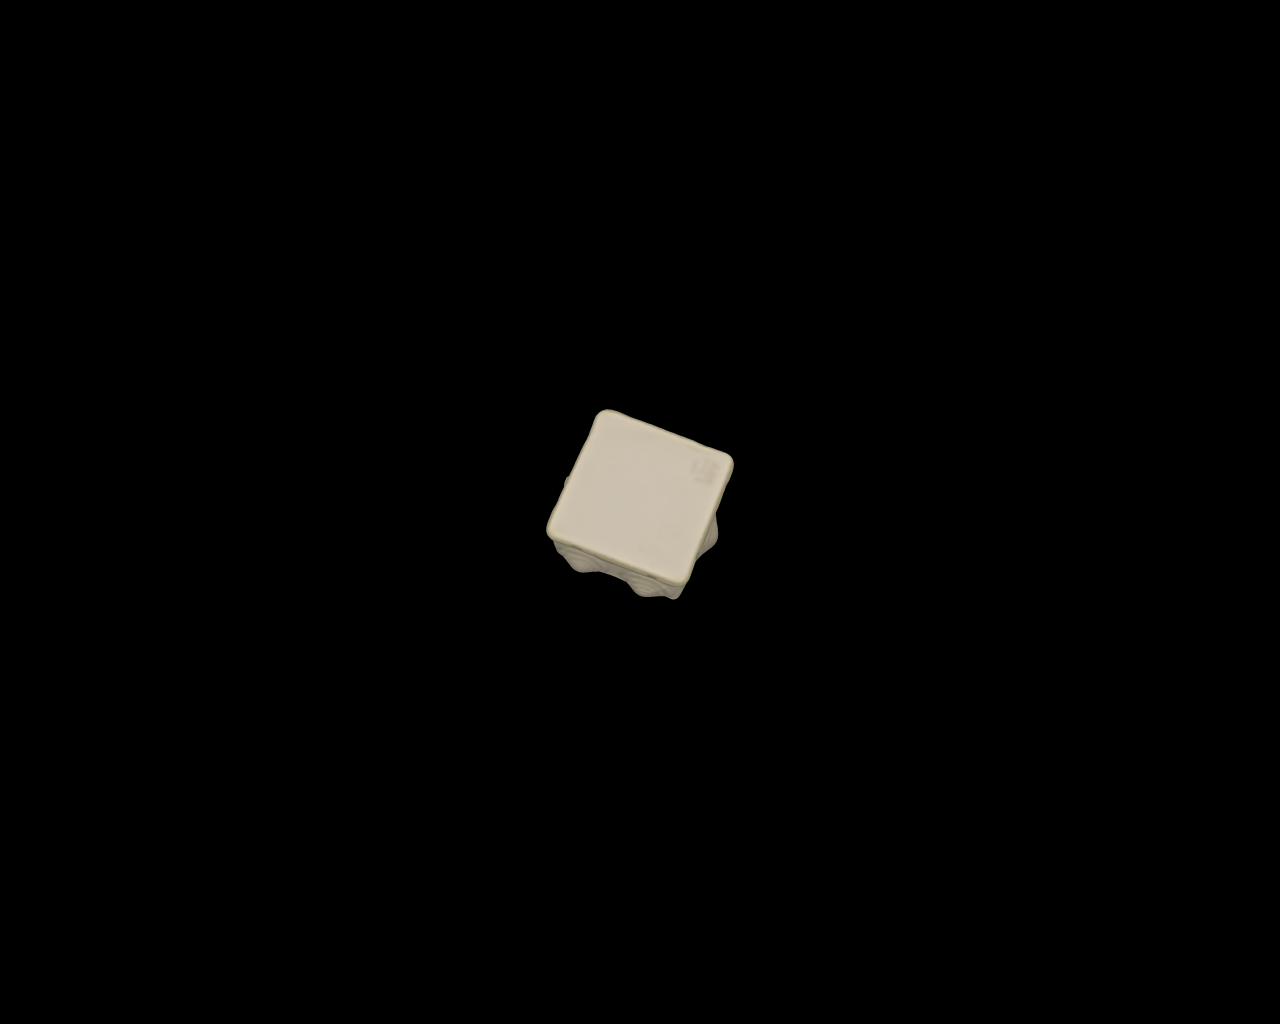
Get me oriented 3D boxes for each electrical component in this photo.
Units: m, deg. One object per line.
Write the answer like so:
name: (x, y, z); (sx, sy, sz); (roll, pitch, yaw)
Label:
electrical component: (0.001, -0.003, 0.650); (0.100, 0.100, 0.048); (21, -18, 7)
